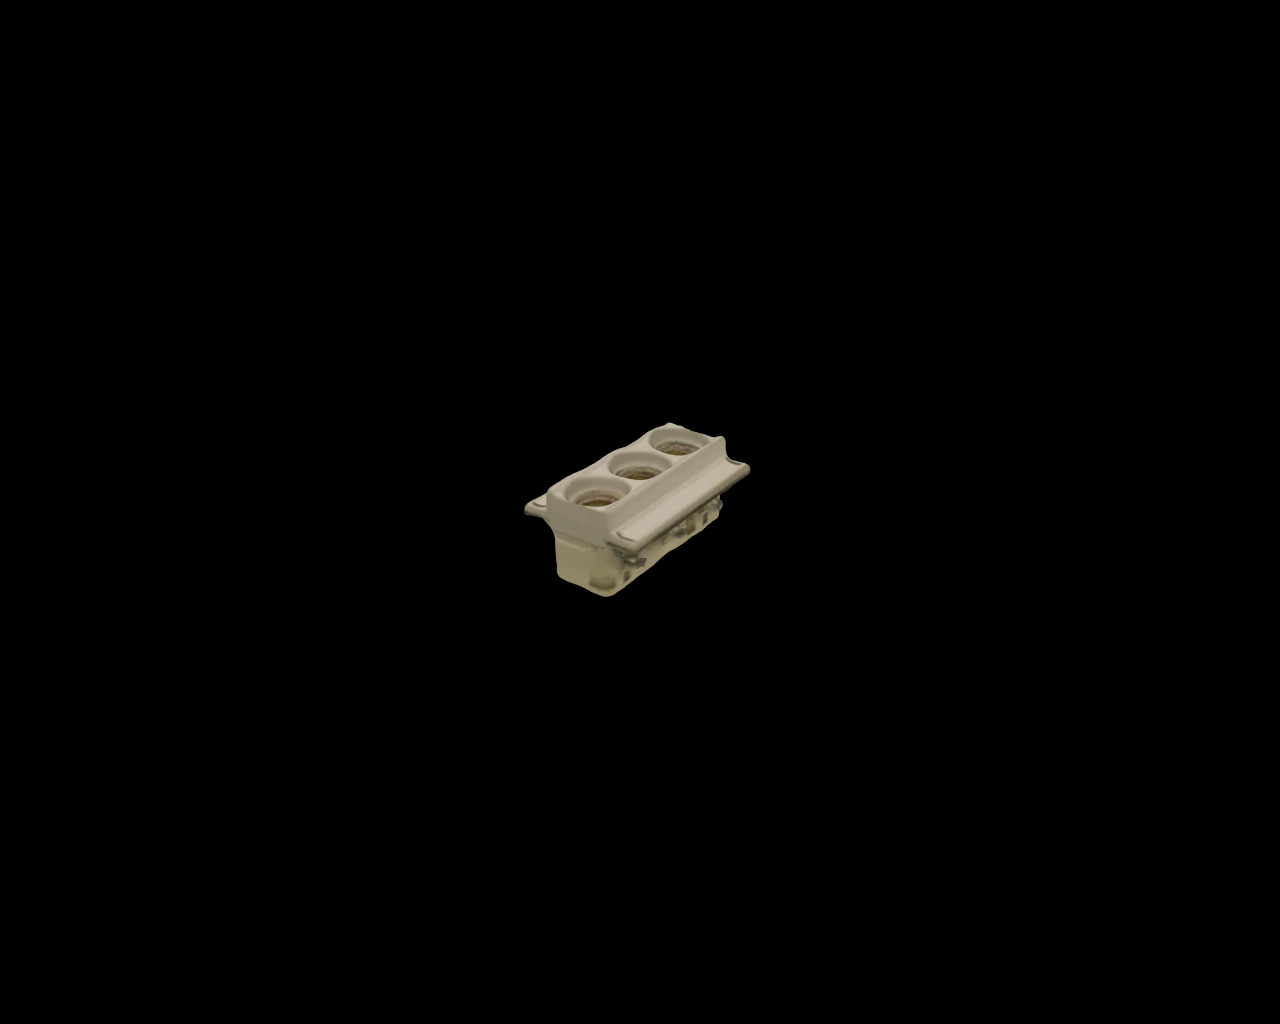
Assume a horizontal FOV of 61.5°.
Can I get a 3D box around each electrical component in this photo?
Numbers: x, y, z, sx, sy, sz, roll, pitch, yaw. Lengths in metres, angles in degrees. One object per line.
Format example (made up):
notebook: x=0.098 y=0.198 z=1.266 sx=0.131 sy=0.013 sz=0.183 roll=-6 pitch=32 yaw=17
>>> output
electrical component: x=0.001 y=-0.003 z=0.650 sx=0.079 sy=0.063 sz=0.121 roll=20 pitch=35 yaw=31
